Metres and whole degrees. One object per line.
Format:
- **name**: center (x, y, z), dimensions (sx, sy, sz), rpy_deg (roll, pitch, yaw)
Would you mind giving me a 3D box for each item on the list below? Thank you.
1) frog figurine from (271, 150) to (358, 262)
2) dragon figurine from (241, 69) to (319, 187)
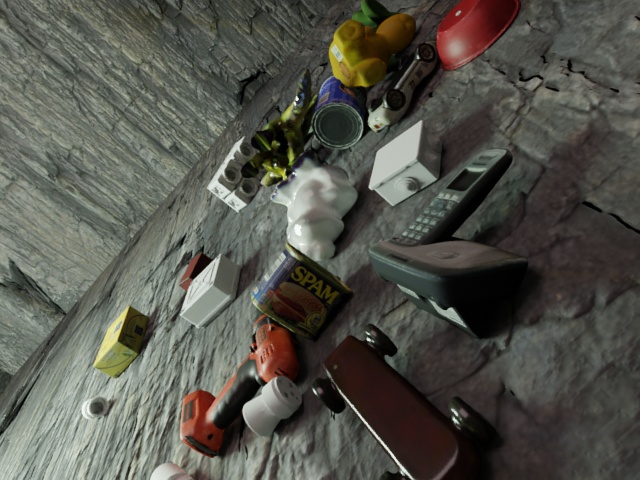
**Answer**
- **frog figurine**: center (0.002, -0.041, 0.816), dimensions (0.136, 0.121, 0.162), rpy_deg (-36, 61, 16)
- **dragon figurine**: center (-0.059, -0.236, 1.105), dimensions (0.401, 0.122, 0.249), rpy_deg (-58, 9, 44)
